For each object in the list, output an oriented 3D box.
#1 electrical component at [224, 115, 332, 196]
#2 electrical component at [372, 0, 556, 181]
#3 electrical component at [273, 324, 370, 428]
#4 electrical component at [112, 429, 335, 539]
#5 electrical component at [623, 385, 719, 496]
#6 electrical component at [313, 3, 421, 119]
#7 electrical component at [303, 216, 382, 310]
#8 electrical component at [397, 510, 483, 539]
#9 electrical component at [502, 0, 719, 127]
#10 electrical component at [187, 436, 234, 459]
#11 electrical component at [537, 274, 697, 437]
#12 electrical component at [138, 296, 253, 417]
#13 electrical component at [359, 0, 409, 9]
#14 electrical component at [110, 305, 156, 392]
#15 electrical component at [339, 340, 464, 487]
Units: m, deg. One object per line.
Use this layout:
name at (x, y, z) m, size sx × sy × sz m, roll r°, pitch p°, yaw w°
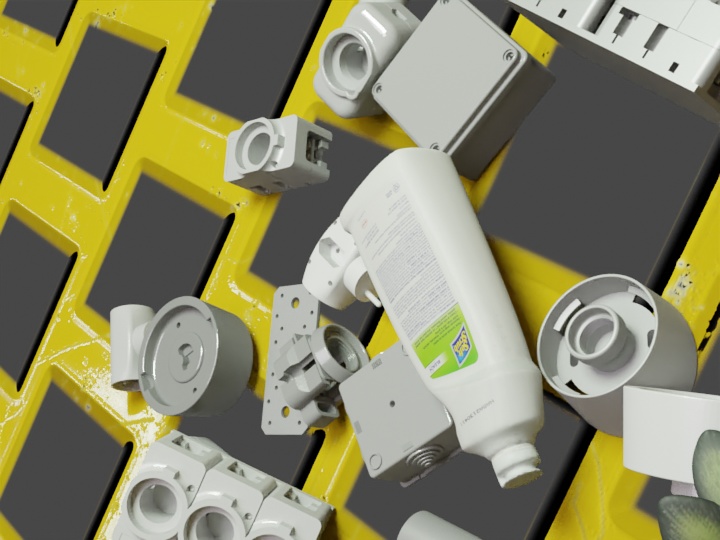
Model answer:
electrical component at (-0.078, -0.105, 0.984) m, size 0.089 × 0.056 × 0.050 m, roll -8°, pitch 71°, yaw 39°
electrical component at (0.080, -0.147, 0.857) m, size 0.108 × 0.056 × 0.108 m, roll -51°, pitch 50°, yaw 17°
electrical component at (-0.029, 0.081, 0.882) m, size 0.057 × 0.058 × 0.078 m, roll -42°, pitch 52°, yaw 28°
electrical component at (-0.110, 0.203, 0.859) m, size 0.150 × 0.062 × 0.089 m, roll 24°, pitch 95°, yaw 7°
electrical component at (0.208, 0.105, 0.635) m, size 0.108 × 0.108 × 0.060 m, roll 4°, pitch 86°, yaw 42°
electrical component at (0.005, -0.177, 0.910) m, size 0.053 × 0.059 × 0.095 m, roll 47°, pitch 125°, yaw 20°
electrical component at (0.000, 0.000, 0.891) m, size 0.079 × 0.043 × 0.077 m, roll 45°, pitch 107°, yaw 40°
electrical component at (0.069, 0.207, 0.765) m, size 0.081 × 0.043 × 0.043 m, roll 18°, pitch 89°, yaw 43°
electrical component at (0.194, -0.164, 0.729) m, size 0.186 × 0.105 × 0.060 m, roll 41°, pitch 104°, yaw 41°
electrical component at (-0.131, 0.194, 0.938) m, size 0.096 × 0.061 × 0.061 m, roll 31°, pitch 98°, yaw 34°
electrical component at (0.172, 0.055, 0.725) m, size 0.099 × 0.064 × 0.099 m, roll -26°, pitch 47°, yaw 31°
electrical component at (-0.144, 0.083, 0.979) m, size 0.108 × 0.060 × 0.108 m, roll -14°, pitch 68°, yaw 38°
electrical component at (0.026, -0.261, 0.949) m, size 0.043 × 0.043 × 0.081 m, roll 4°, pitch 80°, yaw 42°
electrical component at (-0.211, 0.072, 1.053) m, size 0.079 × 0.043 × 0.077 m, roll -22°, pitch 63°, yaw 35°
electrical component at (0.038, 0.105, 0.821) m, size 0.100 × 0.048 × 0.099 m, roll -39°, pitch 55°, yaw 25°
